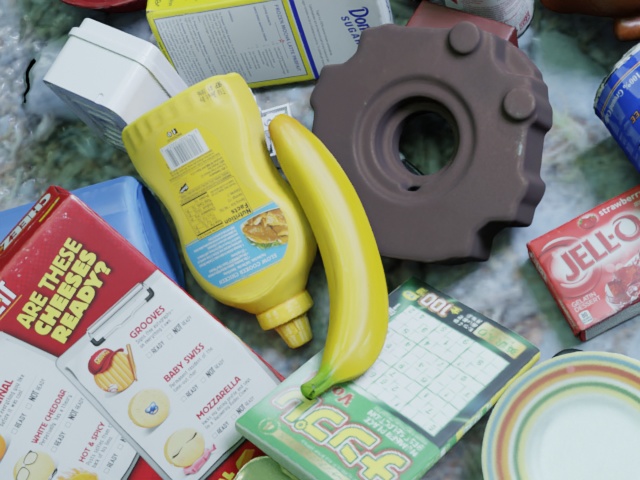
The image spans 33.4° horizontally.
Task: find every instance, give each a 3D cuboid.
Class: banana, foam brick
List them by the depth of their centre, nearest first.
[{"bbox_3d":[0.009,0.008,0.691,0.037,0.069,0.198,-30,59,37],"label":"banana"},{"bbox_3d":[0.101,-0.134,0.789,0.078,0.053,0.051,22,74,22],"label":"foam brick"}]

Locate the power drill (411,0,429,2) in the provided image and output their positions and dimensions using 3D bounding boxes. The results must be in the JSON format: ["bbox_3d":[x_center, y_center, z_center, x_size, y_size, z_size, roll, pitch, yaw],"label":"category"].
[{"bbox_3d":[0.008,-0.258,0.868,0.188,0.057,0.184,-8,61,9],"label":"power drill"}]

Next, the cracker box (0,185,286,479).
[{"bbox_3d":[-0.136,0.096,0.670,0.164,0.213,0.072,-50,24,-9],"label":"cracker box"}]

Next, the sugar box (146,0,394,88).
[{"bbox_3d":[-0.035,-0.165,0.815,0.176,0.093,0.048,-7,52,11],"label":"sugar box"}]

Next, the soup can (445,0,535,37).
[{"bbox_3d":[0.121,-0.196,0.782,0.068,0.102,0.068,-6,65,13],"label":"soup can"}]

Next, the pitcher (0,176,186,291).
[{"bbox_3d":[-0.224,0.047,0.753,0.243,0.145,0.149,-19,77,3],"label":"pitcher"}]

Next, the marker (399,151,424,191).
[{"bbox_3d":[0.039,-0.075,0.798,0.020,0.020,0.121,-40,63,-4],"label":"marker"}]

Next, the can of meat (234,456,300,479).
[{"bbox_3d":[-0.036,0.190,0.664,0.057,0.084,0.102,31,78,25],"label":"can of meat"}]

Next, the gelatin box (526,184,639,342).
[{"bbox_3d":[0.193,0.015,0.709,0.089,0.030,0.073,-27,62,2],"label":"gelatin box"}]

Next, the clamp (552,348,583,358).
[{"bbox_3d":[0.242,0.127,0.642,0.210,0.036,0.164,-15,64,13],"label":"clamp"}]

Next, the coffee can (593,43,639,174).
[{"bbox_3d":[0.256,-0.059,0.684,0.103,0.102,0.140,-28,62,2],"label":"coffee can"}]

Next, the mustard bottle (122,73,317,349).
[{"bbox_3d":[-0.056,-0.012,0.743,0.096,0.058,0.191,-26,93,22],"label":"mustard bottle"}]

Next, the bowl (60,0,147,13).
[{"bbox_3d":[-0.162,-0.251,0.910,0.162,0.055,0.162,-6,65,13],"label":"bowl"}]
